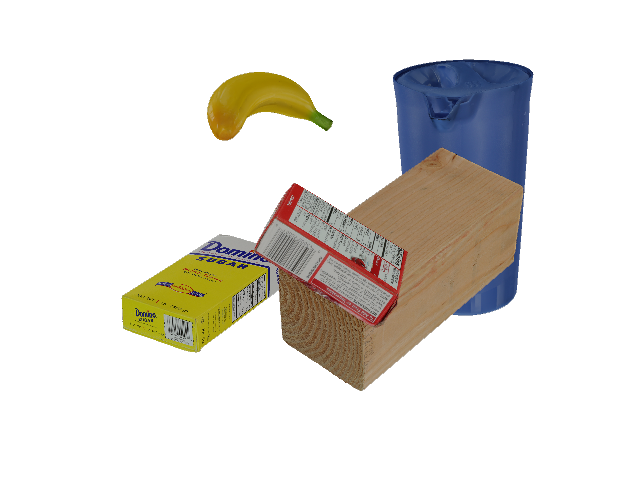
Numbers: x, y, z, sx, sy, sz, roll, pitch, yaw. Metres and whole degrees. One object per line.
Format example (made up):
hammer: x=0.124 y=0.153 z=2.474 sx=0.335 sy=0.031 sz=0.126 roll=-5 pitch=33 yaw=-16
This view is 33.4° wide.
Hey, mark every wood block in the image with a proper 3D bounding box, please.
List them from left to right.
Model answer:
wood block: x=0.069 y=0.019 z=0.887 sx=0.091 sy=0.090 sz=0.205 roll=30 pitch=49 yaw=32

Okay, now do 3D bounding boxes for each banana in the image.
banana: x=-0.054 y=-0.124 z=0.964 sx=0.070 sy=0.037 sz=0.197 roll=36 pitch=24 yaw=19

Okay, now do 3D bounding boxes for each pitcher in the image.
pitcher: x=0.147 y=-0.057 z=1.073 sx=0.149 sy=0.243 sz=0.145 roll=-13 pitch=24 yaw=-21

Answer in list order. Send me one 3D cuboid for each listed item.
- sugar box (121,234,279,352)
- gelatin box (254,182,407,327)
sugar box: x=-0.116 y=0.050 z=1.112 sx=0.093 sy=0.048 sz=0.176 roll=15 pitch=31 yaw=25
gelatin box: x=0.008 y=0.008 z=0.654 sx=0.089 sy=0.030 sz=0.073 roll=32 pitch=21 yaw=-4
